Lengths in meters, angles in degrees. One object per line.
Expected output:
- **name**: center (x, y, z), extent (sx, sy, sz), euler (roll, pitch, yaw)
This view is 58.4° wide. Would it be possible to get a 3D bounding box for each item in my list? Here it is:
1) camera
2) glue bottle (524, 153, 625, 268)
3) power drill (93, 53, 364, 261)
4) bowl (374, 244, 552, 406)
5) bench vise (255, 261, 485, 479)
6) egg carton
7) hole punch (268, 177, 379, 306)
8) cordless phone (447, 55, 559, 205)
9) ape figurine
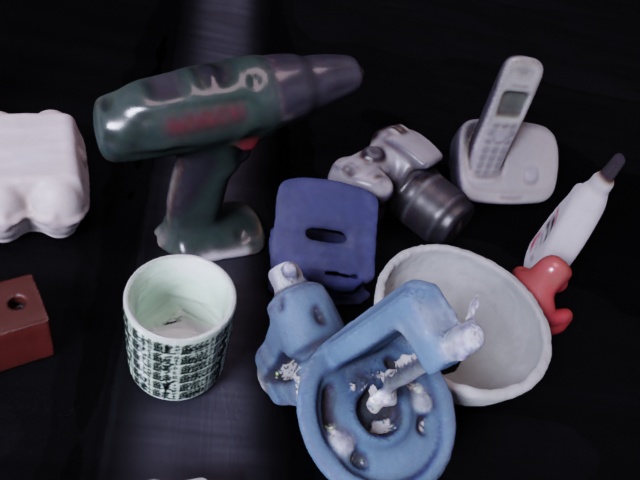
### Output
- **camera**: center (0.098, -0.055, 0.644), extent (0.136, 0.101, 0.143), euler (41, 49, 21)
- **glue bottle**: center (0.277, -0.025, 0.621), extent (0.037, 0.173, 0.078), euler (23, 45, 5)
- **power drill**: center (-0.084, -0.076, 0.530), extent (0.230, 0.208, 0.075), euler (-10, 51, -25)
- **bowl**: center (0.122, 0.088, 0.534), extent (0.167, 0.075, 0.167), euler (9, 46, -9)
- **bench vise**: center (0.018, 0.085, 0.401), extent (0.207, 0.220, 0.122), euler (38, 48, 19)
- **egg carton**: center (-0.281, -0.066, 0.556), extent (0.107, 0.069, 0.150), euler (-7, 50, -23)
- **hole punch**: center (0.005, 0.002, 0.567), extent (0.109, 0.091, 0.101), euler (7, 46, -11)
- **cordless phone**: center (0.248, -0.133, 0.706), extent (0.148, 0.185, 0.094), euler (-2, 48, -19)
- **ape figurine**: center (0.225, 0.053, 0.588), extent (0.076, 0.092, 0.077), euler (-3, 49, -20)
